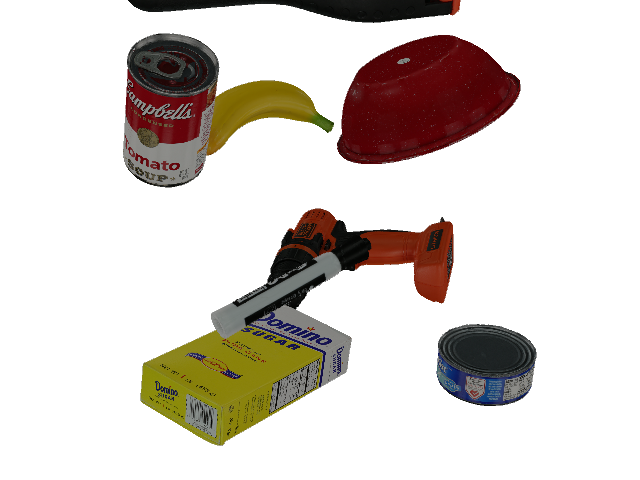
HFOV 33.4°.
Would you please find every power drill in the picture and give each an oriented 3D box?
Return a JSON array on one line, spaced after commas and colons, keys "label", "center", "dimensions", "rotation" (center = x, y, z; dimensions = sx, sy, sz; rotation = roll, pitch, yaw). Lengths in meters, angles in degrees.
[{"label": "power drill", "center": [0.044, 0.024, 1.142], "dimensions": [0.188, 0.057, 0.184], "rotation": [4, 31, 14]}]

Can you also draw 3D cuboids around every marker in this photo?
[{"label": "marker", "center": [-0.017, 0.028, 0.707], "dimensions": [0.121, 0.020, 0.020], "rotation": [-28, 11, -21]}]

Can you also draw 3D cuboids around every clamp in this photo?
[{"label": "clamp", "center": [-0.015, -0.139, 0.555], "dimensions": [0.172, 0.039, 0.120], "rotation": [12, 42, 16]}]

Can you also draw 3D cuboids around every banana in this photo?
[{"label": "banana", "center": [-0.064, -0.125, 1.046], "dimensions": [0.070, 0.037, 0.197], "rotation": [42, 36, 23]}]

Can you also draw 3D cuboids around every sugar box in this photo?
[{"label": "sugar box", "center": [-0.061, 0.111, 0.932], "dimensions": [0.093, 0.048, 0.175], "rotation": [23, 31, 31]}]

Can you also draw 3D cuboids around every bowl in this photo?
[{"label": "bowl", "center": [0.080, -0.126, 0.885], "dimensions": [0.162, 0.055, 0.162], "rotation": [-20, 24, 9]}]

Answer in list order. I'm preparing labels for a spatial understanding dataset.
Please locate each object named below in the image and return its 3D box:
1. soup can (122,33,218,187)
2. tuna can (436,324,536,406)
[{"label": "soup can", "center": [-0.118, -0.099, 0.824], "dimensions": [0.068, 0.068, 0.102], "rotation": [0, -39, -13]}, {"label": "tuna can", "center": [0.145, 0.109, 0.941], "dimensions": [0.086, 0.034, 0.086], "rotation": [1, 26, -1]}]
